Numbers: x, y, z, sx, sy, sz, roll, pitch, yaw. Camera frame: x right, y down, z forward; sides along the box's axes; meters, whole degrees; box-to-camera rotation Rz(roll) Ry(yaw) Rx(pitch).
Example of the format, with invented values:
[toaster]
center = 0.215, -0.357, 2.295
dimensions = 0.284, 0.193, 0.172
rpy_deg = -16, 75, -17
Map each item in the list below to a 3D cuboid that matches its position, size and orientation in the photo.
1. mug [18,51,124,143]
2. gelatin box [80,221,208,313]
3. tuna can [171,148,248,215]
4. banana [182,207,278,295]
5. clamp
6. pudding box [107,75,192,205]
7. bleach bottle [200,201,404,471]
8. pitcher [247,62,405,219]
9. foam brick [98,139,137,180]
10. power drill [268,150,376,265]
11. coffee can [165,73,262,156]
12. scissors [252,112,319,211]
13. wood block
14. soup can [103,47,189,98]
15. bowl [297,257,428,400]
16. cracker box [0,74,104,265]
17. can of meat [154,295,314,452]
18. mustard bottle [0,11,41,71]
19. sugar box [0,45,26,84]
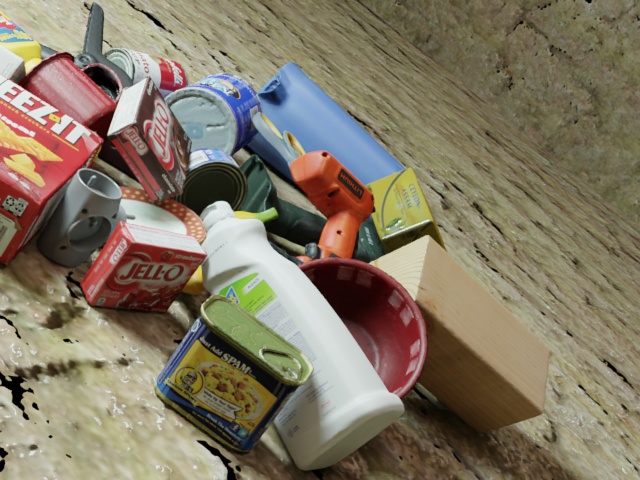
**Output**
[mug]
center = -0.253, -0.139, 1.104
dimensions = 0.081, 0.093, 0.117
rpy_deg = 43, 57, 6
[gelatin box]
center = -0.153, 0.026, 0.926
dimensions = 0.089, 0.073, 0.030
rpy_deg = 12, 32, -50
[tuna can]
center = -0.123, -0.056, 1.153
dimensions = 0.086, 0.086, 0.034
rpy_deg = 20, 23, -38
[banana]
center = -0.108, 0.009, 1.059
dimensions = 0.037, 0.070, 0.197
rpy_deg = 61, 28, -13
[clamp]
center = -0.277, -0.206, 1.261
dimensions = 0.210, 0.036, 0.164
rpy_deg = 45, 47, 16
[pudding box]
center = -0.171, -0.102, 1.082
dimensions = 0.113, 0.039, 0.090
rpy_deg = -95, 159, -58
[bleach bottle]
center = -0.032, 0.067, 0.923
dimensions = 0.068, 0.103, 0.251
rpy_deg = 11, 43, -57
[pitcher]
center = 0.007, -0.119, 1.481
dimensions = 0.243, 0.145, 0.149
rpy_deg = 41, 32, 5
[foam brick]
center = -0.201, -0.103, 1.182
dimensions = 0.078, 0.053, 0.051
rpy_deg = 31, 20, -9
[power drill]
center = -0.007, 0.001, 1.110
dimensions = 0.184, 0.057, 0.187
rpy_deg = 43, 45, -38
[coffee can]
center = -0.136, -0.146, 1.317
dimensions = 0.103, 0.103, 0.140
rpy_deg = 35, 19, -1
[scissors]
center = -0.041, -0.099, 1.268
dimensions = 0.096, 0.016, 0.202
rpy_deg = 41, 14, -18
[wood block]
center = 0.141, 0.103, 1.115
dimensions = 0.206, 0.090, 0.090
rpy_deg = 41, 45, -24
[soup can]
center = -0.226, -0.203, 1.352
dimensions = 0.069, 0.069, 0.102
rpy_deg = 46, 22, 27
[bowl]
center = 0.017, 0.099, 1.004
dimensions = 0.162, 0.055, 0.162
rpy_deg = 5, 59, -9
[cracker box]
center = -0.297, -0.082, 0.941
dimensions = 0.164, 0.072, 0.213
rpy_deg = 33, 18, -8
[can of meat]
center = -0.071, 0.109, 0.855
dimensions = 0.102, 0.084, 0.057
rpy_deg = 36, 19, 2
[mustard bottle]
center = -0.365, -0.221, 1.172
dimensions = 0.192, 0.058, 0.096
rpy_deg = 40, 22, 10
[sugar box]
center = -0.380, -0.201, 1.070
dimensions = 0.176, 0.048, 0.093
rpy_deg = 35, -13, -6
